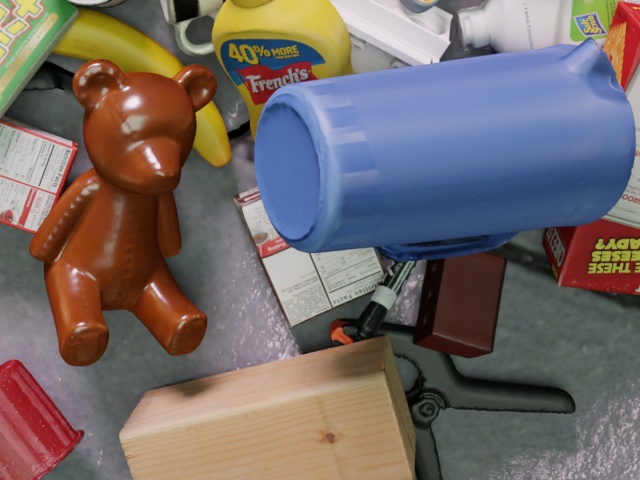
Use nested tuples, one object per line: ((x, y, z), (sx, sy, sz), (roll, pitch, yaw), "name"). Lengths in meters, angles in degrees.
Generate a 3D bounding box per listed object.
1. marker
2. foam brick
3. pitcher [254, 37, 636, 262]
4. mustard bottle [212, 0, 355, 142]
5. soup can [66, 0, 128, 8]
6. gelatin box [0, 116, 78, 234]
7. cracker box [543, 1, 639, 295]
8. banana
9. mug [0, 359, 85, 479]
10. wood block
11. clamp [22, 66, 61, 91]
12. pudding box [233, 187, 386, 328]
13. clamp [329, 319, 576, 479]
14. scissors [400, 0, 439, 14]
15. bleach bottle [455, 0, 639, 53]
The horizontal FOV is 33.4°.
((0.062, 0.025, 0.832), (0.020, 0.020, 0.121), (36, 71, -12), "marker")
((0.110, 0.049, 0.844), (0.051, 0.053, 0.078), (14, 73, -9), "foam brick")
((0.080, -0.052, 0.731), (0.242, 0.145, 0.149), (-9, 96, -29), "pitcher")
((-0.023, -0.127, 0.748), (0.096, 0.058, 0.191), (6, 143, 25), "mustard bottle")
((-0.159, -0.198, 0.751), (0.068, 0.102, 0.068), (-1, 102, -5), "soup can")
((-0.232, -0.052, 0.787), (0.089, 0.030, 0.073), (19, 100, -18), "gelatin box")
((0.278, -0.061, 0.810), (0.164, 0.072, 0.214), (7, 122, -6), "cracker box")
((-0.146, -0.124, 0.801), (0.197, 0.037, 0.070), (24, 96, -14), "banana")
((-0.253, 0.151, 0.836), (0.117, 0.093, 0.081), (-28, 101, 38), "mug")
((-0.037, 0.151, 0.829), (0.206, 0.090, 0.091), (-14, 103, 9), "wood block")
((-0.292, -0.095, 0.795), (0.171, 0.039, 0.120), (18, 96, -11), "clamp")
((-0.006, 0.001, 0.843), (0.090, 0.039, 0.113), (-23, 107, -3), "pudding box")
((0.085, 0.145, 0.884), (0.210, 0.036, 0.164), (33, 97, -9), "clamp")
((0.082, -0.262, 0.786), (0.096, 0.016, 0.202), (4, 80, -27), "scissors")
((0.226, -0.195, 0.809), (0.251, 0.068, 0.102), (-13, 101, 0), "bleach bottle")
